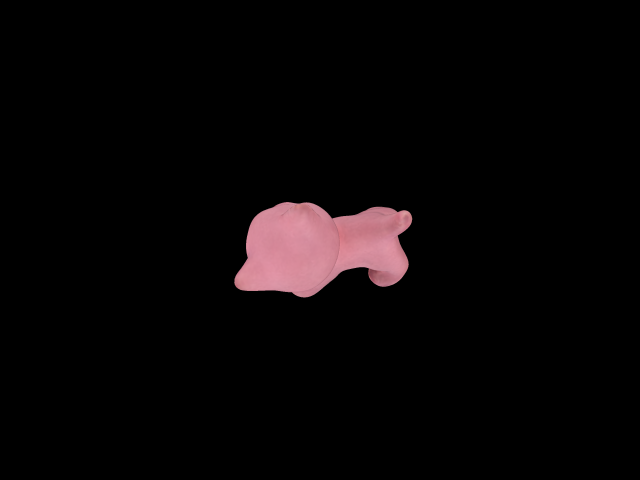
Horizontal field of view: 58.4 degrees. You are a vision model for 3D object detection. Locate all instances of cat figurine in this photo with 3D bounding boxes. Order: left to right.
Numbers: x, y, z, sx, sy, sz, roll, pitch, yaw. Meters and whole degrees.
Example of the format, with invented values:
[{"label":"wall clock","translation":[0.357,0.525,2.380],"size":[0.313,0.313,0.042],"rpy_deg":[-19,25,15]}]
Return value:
[{"label":"cat figurine","translation":[0.004,0.001,0.400],"size":[0.128,0.118,0.067],"rpy_deg":[-11,78,-2]}]
